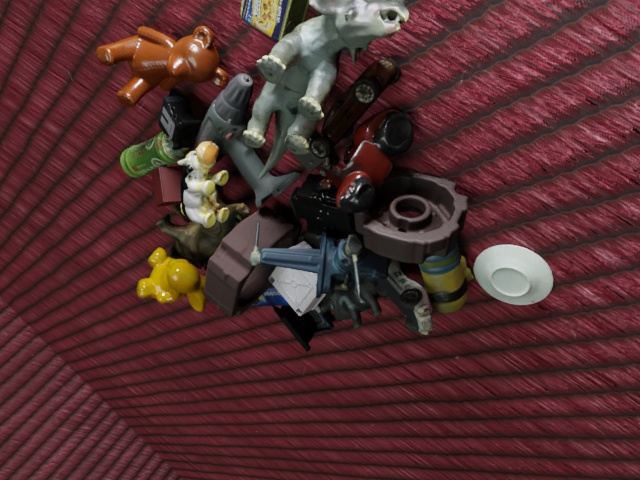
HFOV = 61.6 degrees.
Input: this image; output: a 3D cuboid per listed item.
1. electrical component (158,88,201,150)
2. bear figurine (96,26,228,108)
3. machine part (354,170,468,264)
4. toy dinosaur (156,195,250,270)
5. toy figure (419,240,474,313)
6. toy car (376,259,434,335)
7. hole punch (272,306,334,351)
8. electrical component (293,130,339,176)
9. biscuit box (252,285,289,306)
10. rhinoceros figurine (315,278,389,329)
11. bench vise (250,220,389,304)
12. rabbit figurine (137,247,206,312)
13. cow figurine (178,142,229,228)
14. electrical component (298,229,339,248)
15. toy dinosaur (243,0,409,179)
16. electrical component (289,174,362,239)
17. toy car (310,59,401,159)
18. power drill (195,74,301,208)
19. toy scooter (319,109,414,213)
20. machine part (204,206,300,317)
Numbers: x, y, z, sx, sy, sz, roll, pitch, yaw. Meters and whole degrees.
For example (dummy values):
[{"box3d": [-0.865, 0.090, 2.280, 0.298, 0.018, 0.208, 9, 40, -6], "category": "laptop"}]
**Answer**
[{"box3d": [-0.277, -0.239, 1.027, 0.119, 0.048, 0.075, 59, 141, 18], "category": "electrical component"}, {"box3d": [-0.269, -0.303, 0.942, 0.196, 0.132, 0.120, 17, 140, 32], "category": "bear figurine"}, {"box3d": [0.142, -0.038, 0.843, 0.180, 0.179, 0.056, 18, 138, 23], "category": "machine part"}, {"box3d": [-0.275, -0.001, 1.239, 0.472, 0.105, 0.198, -18, 118, 50], "category": "toy dinosaur"}, {"box3d": [0.205, 0.044, 0.926, 0.082, 0.089, 0.179, 10, 134, 37], "category": "toy figure"}, {"box3d": [0.147, 0.091, 0.968, 0.202, 0.056, 0.073, 53, 164, 54], "category": "toy car"}, {"box3d": [-0.041, 0.183, 1.255, 0.142, 0.092, 0.116, 50, 169, -16], "category": "hole punch"}, {"box3d": [-0.017, -0.157, 0.944, 0.102, 0.045, 0.078, 50, 137, -12], "category": "electrical component"}, {"box3d": [-0.117, 0.113, 1.251, 0.203, 0.063, 0.059, -8, 122, 41], "category": "biscuit box"}, {"box3d": [0.060, 0.123, 1.119, 0.112, 0.073, 0.190, 47, 139, -11], "category": "rhinoceros figurine"}, {"box3d": [-0.005, 0.038, 0.943, 0.241, 0.128, 0.223, 6, 175, 0], "category": "bench vise"}, {"box3d": [-0.321, 0.097, 1.218, 0.162, 0.122, 0.173, 36, 153, -18], "category": "rabbit figurine"}, {"box3d": [-0.229, -0.111, 1.019, 0.098, 0.068, 0.167, 18, 121, 27], "category": "cow figurine"}, {"box3d": [-0.002, -0.003, 1.091, 0.063, 0.021, 0.094, 49, 139, -10], "category": "electrical component"}, {"box3d": [-0.024, -0.243, 0.804, 0.131, 0.192, 0.405, 33, 156, -11], "category": "toy dinosaur"}, {"box3d": [0.013, -0.058, 0.987, 0.134, 0.058, 0.114, 14, 144, 25], "category": "electrical component"}, {"box3d": [0.047, -0.200, 0.825, 0.053, 0.089, 0.202, 42, 141, -5], "category": "toy car"}, {"box3d": [-0.133, -0.169, 0.995, 0.207, 0.086, 0.232, 46, 141, -13], "category": "power drill"}, {"box3d": [0.061, -0.123, 0.841, 0.075, 0.184, 0.135, 37, 165, -28], "category": "toy scooter"}, {"box3d": [-0.141, 0.042, 1.098, 0.087, 0.201, 0.200, 35, 140, 11], "category": "machine part"}]
